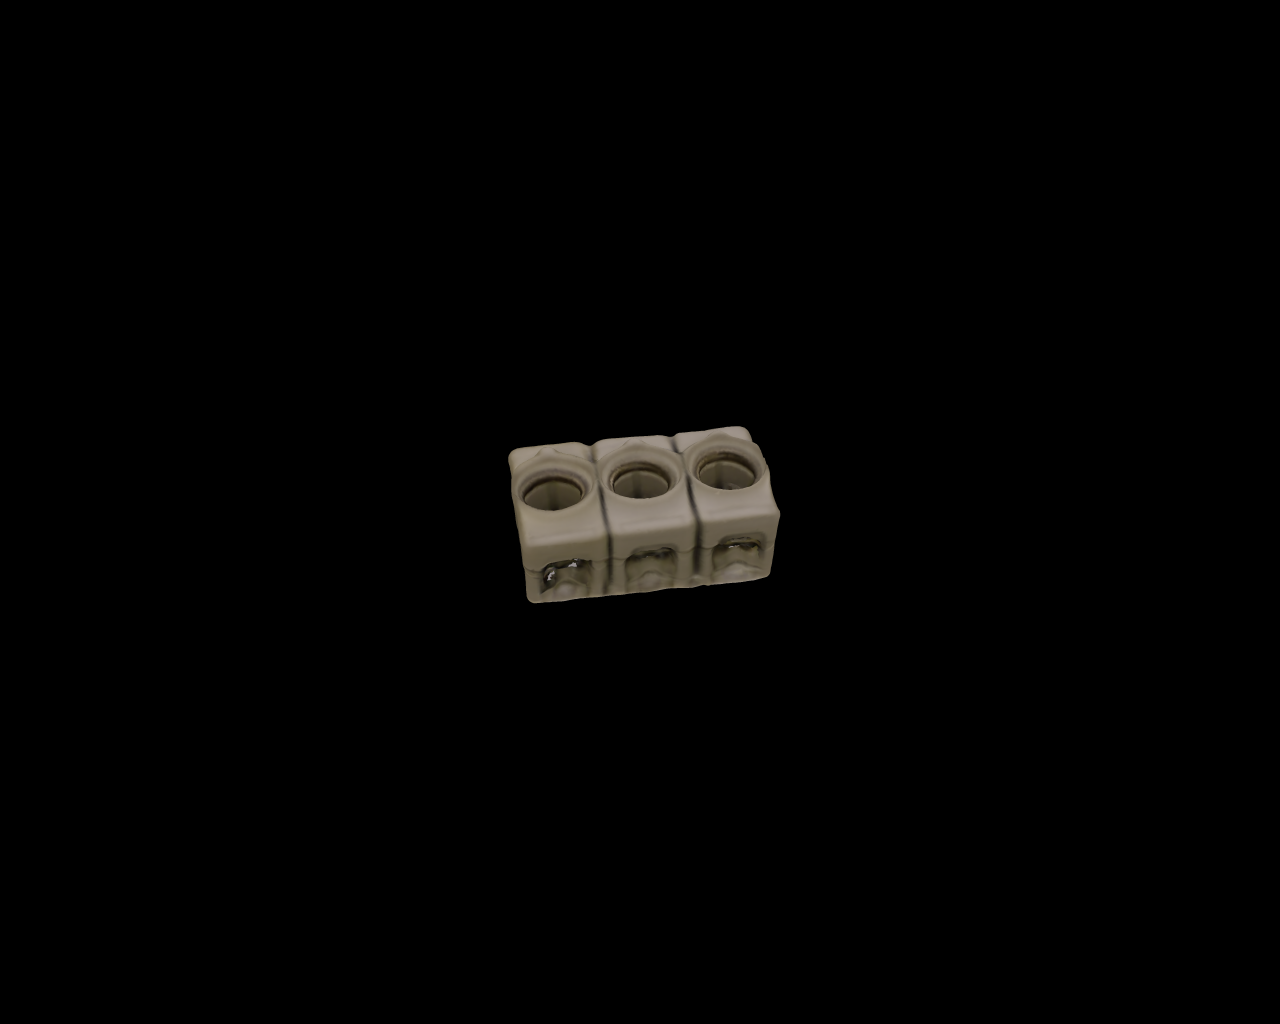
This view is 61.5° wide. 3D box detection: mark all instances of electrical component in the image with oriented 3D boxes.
[{"bbox_3d":[0.001,-0.003,0.650,0.150,0.061,0.090,-6,43,-7],"label":"electrical component"}]
